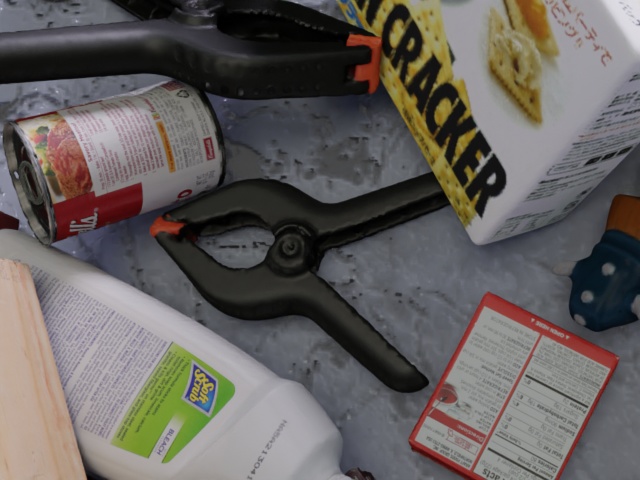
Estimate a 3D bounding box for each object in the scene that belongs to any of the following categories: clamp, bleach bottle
[{"bbox_3d":[-0.068,-0.116,0.587,0.210,0.036,0.164,7,34,7],"label":"clamp"},{"bbox_3d":[-0.004,0.001,0.575,0.171,0.039,0.120,19,70,14],"label":"clamp"},{"bbox_3d":[-0.088,0.086,0.539,0.251,0.068,0.102,26,83,27],"label":"bleach bottle"}]

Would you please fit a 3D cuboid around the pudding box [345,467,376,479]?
[{"bbox_3d":[0.004,0.182,0.523,0.113,0.039,0.090,-39,70,1],"label":"pudding box"}]

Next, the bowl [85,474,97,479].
[{"bbox_3d":[-0.142,0.197,0.546,0.162,0.055,0.162,-4,75,13],"label":"bowl"}]

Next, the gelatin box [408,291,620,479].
[{"bbox_3d":[0.096,0.082,0.532,0.073,0.030,0.089,27,83,17],"label":"gelatin box"}]

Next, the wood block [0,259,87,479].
[{"bbox_3d":[-0.167,0.116,0.484,0.091,0.090,0.206,-23,74,16],"label":"wood block"}]

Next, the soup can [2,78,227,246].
[{"bbox_3d":[-0.110,-0.045,0.575,0.102,0.069,0.068,-20,69,-25],"label":"soup can"}]

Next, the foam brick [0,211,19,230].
[{"bbox_3d":[-0.224,0.008,0.619,0.078,0.051,0.053,-1,78,14],"label":"foam brick"}]
